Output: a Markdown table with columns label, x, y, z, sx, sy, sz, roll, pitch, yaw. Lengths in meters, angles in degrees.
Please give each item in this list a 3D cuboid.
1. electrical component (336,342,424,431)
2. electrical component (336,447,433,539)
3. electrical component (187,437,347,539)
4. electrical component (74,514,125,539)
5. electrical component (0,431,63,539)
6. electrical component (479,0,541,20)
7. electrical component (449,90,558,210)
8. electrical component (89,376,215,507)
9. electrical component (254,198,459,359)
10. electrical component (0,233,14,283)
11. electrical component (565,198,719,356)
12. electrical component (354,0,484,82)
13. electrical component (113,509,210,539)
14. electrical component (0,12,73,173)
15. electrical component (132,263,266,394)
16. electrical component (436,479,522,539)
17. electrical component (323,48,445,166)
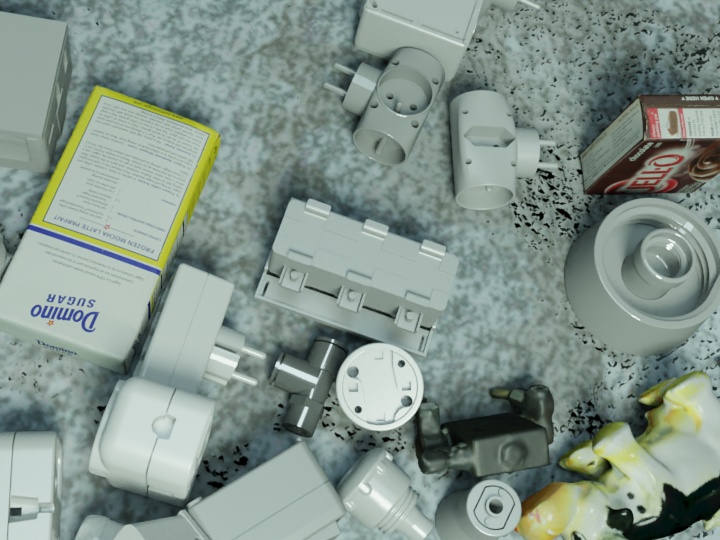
| label | x | y | z | sx | sy | sz | roll | pitch | yaw |
| --- | --- | --- | --- | --- | --- | --- | --- | --- | --- |
| electrical component | 0.013 | 0.075 | 0.698 | 0.055 | 0.047 | 0.055 | 0 | 86 | 1 |
| electrical component | 0.018 | 0.147 | 0.680 | 0.062 | 0.048 | 0.048 | 41 | 67 | 0 |
| electrical component | -0.062 | 0.156 | 0.651 | 0.096 | 0.061 | 0.061 | -29 | 76 | -19 |
| electrical component | -0.141 | 0.172 | 0.646 | 0.061 | 0.035 | 0.035 | 22 | 66 | -4 |
| electrical component | -0.209 | 0.145 | 0.633 | 0.059 | 0.053 | 0.095 | 0 | 68 | -10 |
| electrical component | 0.106 | -0.223 | 0.824 | 0.079 | 0.077 | 0.044 | 25 | 67 | 0 |
| electrical component | 0.107 | -0.086 | 0.788 | 0.079 | 0.043 | 0.077 | 2 | 68 | -9 |
| electrical component | -0.124 | 0.102 | 0.643 | 0.059 | 0.095 | 0.053 | 18 | 66 | -3 |
| electrical component | 0.000 | 0.000 | 0.724 | 0.121 | 0.063 | 0.078 | 19 | 66 | -2 |
| electrical component | -0.249 | -0.003 | 0.684 | 0.048 | 0.055 | 0.066 | 24 | 66 | 0 |
| electrical component | 0.207 | 0.001 | 0.762 | 0.108 | 0.060 | 0.108 | 4 | 68 | -9 |
| electrical component | 0.038 | -0.191 | 0.808 | 0.096 | 0.061 | 0.061 | 20 | 66 | -2 |
| electrical component | -0.085 | 0.234 | 0.568 | 0.186 | 0.060 | 0.105 | 44 | 103 | 23 |
| electrical component | -0.278 | -0.125 | 0.724 | 0.150 | 0.061 | 0.089 | 8 | 67 | -7 |
| electrical component | -0.098 | 0.052 | 0.695 | 0.076 | 0.047 | 0.083 | 22 | 66 | -13 |
| electrical component | 0.076 | 0.154 | 0.675 | 0.044 | 0.065 | 0.044 | 4 | 68 | -9 |
| electrical component | 0.013 | -0.127 | 0.787 | 0.079 | 0.044 | 0.077 | 25 | 66 | 0 |
